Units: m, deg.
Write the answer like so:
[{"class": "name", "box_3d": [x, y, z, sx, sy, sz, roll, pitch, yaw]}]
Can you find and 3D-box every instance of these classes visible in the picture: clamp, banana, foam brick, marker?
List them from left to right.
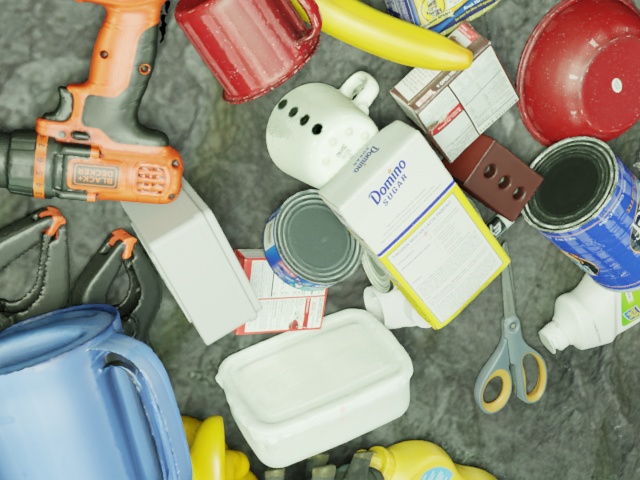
[{"class": "clamp", "box_3d": [-0.258, 0.071, 0.861, 0.164, 0.036, 0.210, 38, 91, -34]}, {"class": "clamp", "box_3d": [-0.182, 0.078, 0.898, 0.120, 0.039, 0.171, -16, 113, -39]}, {"class": "banana", "box_3d": [0.029, -0.181, 0.867, 0.197, 0.070, 0.037, 26, 85, -14]}, {"class": "marker", "box_3d": [0.165, -0.005, 1.051, 0.121, 0.020, 0.020, -41, 123, -5]}, {"class": "foam brick", "box_3d": [0.160, -0.062, 1.005, 0.078, 0.051, 0.053, 31, 95, -33]}]

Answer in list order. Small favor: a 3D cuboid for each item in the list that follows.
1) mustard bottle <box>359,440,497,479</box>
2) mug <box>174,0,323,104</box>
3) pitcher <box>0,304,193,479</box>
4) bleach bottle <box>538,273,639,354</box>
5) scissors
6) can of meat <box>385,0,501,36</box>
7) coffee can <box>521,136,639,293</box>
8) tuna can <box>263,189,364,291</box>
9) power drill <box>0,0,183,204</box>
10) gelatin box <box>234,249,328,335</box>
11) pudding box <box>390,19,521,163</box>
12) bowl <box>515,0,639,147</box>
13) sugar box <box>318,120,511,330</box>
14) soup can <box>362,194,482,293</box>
[{"class": "mustard bottle", "box_3d": [0.105, 0.260, 1.111, 0.191, 0.058, 0.096, 33, 101, -33]}, {"class": "mug", "box_3d": [-0.050, -0.168, 0.822, 0.081, 0.117, 0.093, 54, 50, -28]}, {"class": "pitcher", "box_3d": [-0.172, 0.178, 0.807, 0.144, 0.149, 0.243, -21, 105, -15]}, {"class": "bleach bottle", "box_3d": [0.336, 0.032, 1.128, 0.250, 0.068, 0.102, -34, 121, -8]}, {"class": "scissors", "box_3d": [0.185, 0.103, 1.109, 0.096, 0.016, 0.201, -33, 122, -11]}, {"class": "can of meat", "box_3d": [0.099, -0.224, 0.903, 0.102, 0.057, 0.084, -30, 124, -11]}, {"class": "coffee can", "box_3d": [0.273, -0.023, 1.038, 0.140, 0.103, 0.103, 34, 93, -40]}, {"class": "tuna can", "box_3d": [-0.006, 0.001, 0.935, 0.086, 0.034, 0.086, 7, 71, -23]}, {"class": "power drill", "box_3d": [-0.187, -0.121, 0.794, 0.184, 0.057, 0.188, 5, 108, -13]}, {"class": "gelatin box", "box_3d": [-0.037, 0.045, 0.965, 0.089, 0.030, 0.073, -2, 110, -26]}, {"class": "pudding box", "box_3d": [0.121, -0.128, 0.937, 0.090, 0.039, 0.113, -44, 152, 4]}, {"class": "bowl", "box_3d": [0.268, -0.154, 1.018, 0.161, 0.055, 0.162, -10, 115, -22]}, {"class": "sugar box", "box_3d": [0.083, -0.010, 0.906, 0.093, 0.048, 0.176, -44, 125, -5]}, {"class": "soup can", "box_3d": [0.094, 0.003, 0.990, 0.102, 0.069, 0.068, -19, 118, -18]}]
